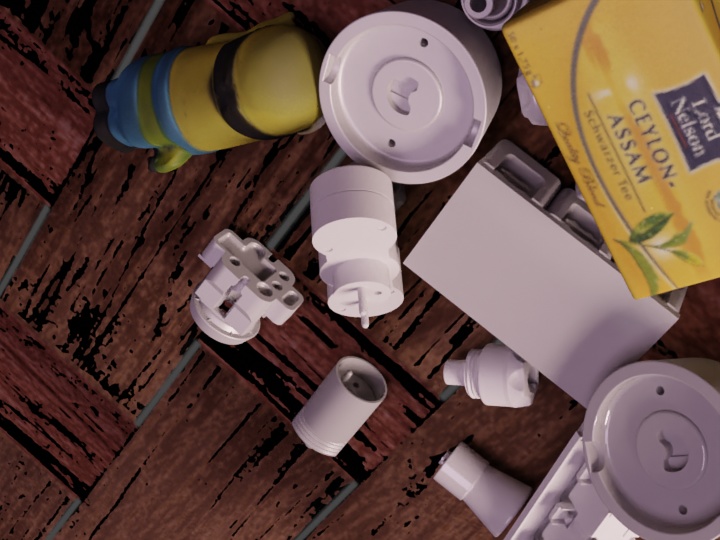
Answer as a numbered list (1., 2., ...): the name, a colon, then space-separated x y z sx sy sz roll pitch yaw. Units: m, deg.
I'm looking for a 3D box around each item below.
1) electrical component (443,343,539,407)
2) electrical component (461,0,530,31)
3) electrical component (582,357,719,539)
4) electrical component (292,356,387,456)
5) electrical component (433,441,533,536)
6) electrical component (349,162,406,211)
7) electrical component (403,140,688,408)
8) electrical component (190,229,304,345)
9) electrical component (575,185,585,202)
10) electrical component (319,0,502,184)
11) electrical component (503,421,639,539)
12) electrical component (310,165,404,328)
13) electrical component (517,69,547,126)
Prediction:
1. electrical component: 0.089 0.072 0.739 0.062 0.043 0.043 0 113 26
2. electrical component: 0.078 -0.160 0.625 0.048 0.062 0.048 10 117 21
3. electrical component: 0.194 0.103 0.635 0.108 0.060 0.108 8 100 46
4. electrical component: -0.019 0.107 0.806 0.043 0.043 0.081 39 124 4
5. electrical component: 0.087 0.156 0.782 0.065 0.044 0.044 38 123 11
6. electrical component: -0.003 -0.049 0.727 0.062 0.043 0.043 -27 99 34
7. electrical component: 0.119 0.000 0.681 0.150 0.062 0.089 38 123 5
8. electrical component: -0.089 0.017 0.791 0.078 0.058 0.057 42 121 2
9. electrical component: 0.165 -0.051 0.647 0.062 0.048 0.048 33 123 0
10. electrical component: 0.036 -0.114 0.666 0.108 0.060 0.108 12 121 20
11. electrical component: 0.157 0.164 0.730 0.079 0.063 0.121 7 126 -27
12. electrical component: 0.000 0.000 0.692 0.052 0.073 0.138 -6 152 2
13. electrical component: 0.127 -0.110 0.637 0.062 0.043 0.043 -6 110 26
